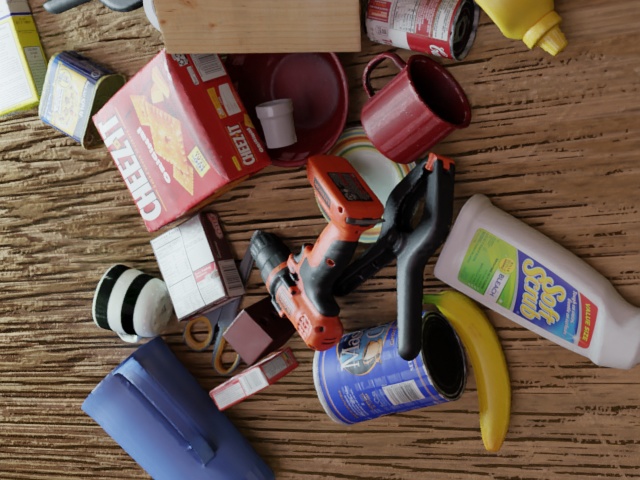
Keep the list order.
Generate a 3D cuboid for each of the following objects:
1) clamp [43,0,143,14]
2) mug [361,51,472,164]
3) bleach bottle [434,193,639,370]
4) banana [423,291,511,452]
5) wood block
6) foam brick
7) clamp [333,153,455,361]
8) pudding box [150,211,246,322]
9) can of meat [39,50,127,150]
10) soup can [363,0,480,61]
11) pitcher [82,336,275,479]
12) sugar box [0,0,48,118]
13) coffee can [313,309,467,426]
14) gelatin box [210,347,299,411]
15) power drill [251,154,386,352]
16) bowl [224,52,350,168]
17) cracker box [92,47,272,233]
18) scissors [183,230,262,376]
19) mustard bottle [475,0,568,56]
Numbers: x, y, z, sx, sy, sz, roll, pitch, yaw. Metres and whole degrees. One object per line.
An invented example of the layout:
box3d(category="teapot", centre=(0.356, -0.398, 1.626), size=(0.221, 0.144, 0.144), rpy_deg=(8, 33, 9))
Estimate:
box3d(category="clamp", centre=(-0.264, -0.311, 1.286), size=(0.172, 0.039, 0.120), rpy_deg=(27, 116, 19))
box3d(category="mug", centre=(0.089, -0.141, 1.113), size=(0.082, 0.093, 0.117), rpy_deg=(-38, 93, 36))
box3d(category="bleach bottle", centre=(0.248, 0.053, 1.098), size=(0.251, 0.068, 0.103), rpy_deg=(29, 115, 16))
box3d(category="banana", centre=(0.170, 0.131, 1.161), size=(0.198, 0.069, 0.037), rpy_deg=(64, 163, -9))
box3d(category="wood block", centre=(-0.060, -0.254, 1.101), size=(0.206, 0.091, 0.090), rpy_deg=(0, 145, 4))
box3d(category="foam brick", centre=(-0.067, 0.105, 1.271), size=(0.053, 0.078, 0.051), rpy_deg=(46, 121, 10))
box3d(category="clamp", centre=(0.083, 0.004, 1.143), size=(0.165, 0.036, 0.210), rpy_deg=(29, 103, 53))
box3d(category="pudding box", centre=(-0.151, 0.033, 1.310), size=(0.090, 0.039, 0.113), rpy_deg=(-27, 77, 33))
box3d(category="can of meat", centre=(-0.298, -0.176, 1.331), size=(0.084, 0.057, 0.102), rpy_deg=(30, 115, 21))
box3d(category="soup can", centre=(0.104, -0.228, 1.095), size=(0.102, 0.068, 0.068), rpy_deg=(18, 111, 24))
box3d(category="pitcher", centre=(-0.172, 0.246, 1.331), size=(0.243, 0.149, 0.145), rpy_deg=(45, 115, 7))
box3d(category="sugar box", centre=(-0.408, -0.253, 1.377), size=(0.093, 0.048, 0.176), rpy_deg=(-14, 93, 30))
box3d(category="coffee can", centre=(0.078, 0.143, 1.189), size=(0.141, 0.102, 0.103), rpy_deg=(-19, 94, 31))
box3d(category="gelatin box", centre=(-0.080, 0.169, 1.298), size=(0.089, 0.073, 0.030), rpy_deg=(-31, 87, 32))
box3d(category="power drill", centre=(-0.008, 0.001, 1.184), size=(0.185, 0.057, 0.188), rpy_deg=(53, 134, 39))
box3d(category="bowl", centre=(-0.029, -0.165, 1.190), size=(0.162, 0.055, 0.162), rpy_deg=(8, 107, 26))
box3d(category="cracker box", centre=(-0.165, -0.116, 1.227), size=(0.214, 0.071, 0.164), rpy_deg=(-26, 90, 53))
box3d(category="scissors", centre=(-0.123, 0.072, 1.328), size=(0.096, 0.016, 0.202), rpy_deg=(15, 110, 24))
box3d(category="mustard bottle", centre=(0.170, -0.254, 1.035), size=(0.192, 0.096, 0.058), rpy_deg=(50, 118, 8))
